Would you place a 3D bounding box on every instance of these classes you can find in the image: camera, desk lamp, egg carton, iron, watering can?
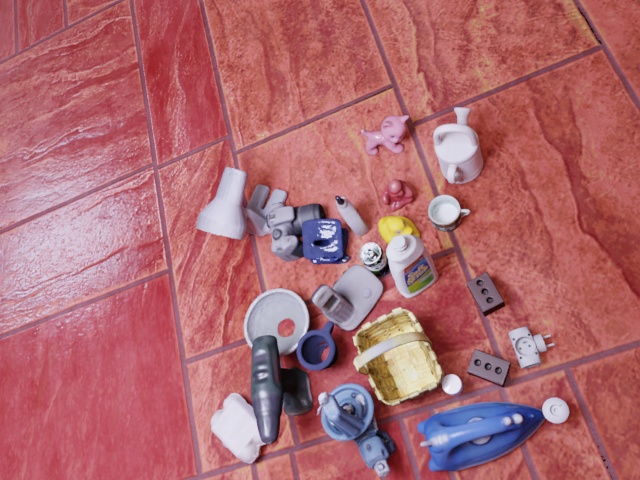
[{"bbox_3d":[-0.057,-0.036,1.435,0.136,0.101,0.143,-14,66,15],"label":"camera"},{"bbox_3d":[-0.200,-0.081,1.440,0.117,0.214,0.203,16,77,25],"label":"desk lamp"},{"bbox_3d":[-0.181,0.435,1.323,0.150,0.069,0.107,35,85,27],"label":"egg carton"},{"bbox_3d":[0.317,0.372,1.122,0.258,0.142,0.118,-22,65,12],"label":"iron"},{"bbox_3d":[0.313,-0.221,1.314,0.100,0.194,0.173,-14,66,15],"label":"watering can"}]

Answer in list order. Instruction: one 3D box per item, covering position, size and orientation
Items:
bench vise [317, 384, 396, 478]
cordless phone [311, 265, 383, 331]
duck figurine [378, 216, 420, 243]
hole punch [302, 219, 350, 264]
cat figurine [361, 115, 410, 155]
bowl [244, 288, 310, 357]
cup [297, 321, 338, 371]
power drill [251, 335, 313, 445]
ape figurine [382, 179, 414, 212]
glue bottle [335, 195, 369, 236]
[{"bbox_3d":[0.078,0.372,1.166,0.206,0.220,0.121,35,85,27],"label":"bench vise"},{"bbox_3d":[0.057,0.117,1.288,0.094,0.185,0.148,33,85,27],"label":"cordless phone"},{"bbox_3d":[0.181,-0.028,1.353,0.104,0.086,0.077,30,83,27],"label":"duck figurine"},{"bbox_3d":[0.013,0.005,1.399,0.108,0.091,0.101,-3,70,19],"label":"hole punch"},{"bbox_3d":[0.165,-0.270,1.430,0.127,0.118,0.067,-3,70,19],"label":"cat figurine"},{"bbox_3d":[-0.093,0.205,1.373,0.167,0.075,0.167,-7,68,18],"label":"bowl"},{"bbox_3d":[0.010,0.246,1.309,0.091,0.095,0.118,22,80,26],"label":"cup"},{"bbox_3d":[-0.088,0.329,1.249,0.075,0.209,0.229,-19,65,13],"label":"power drill"},{"bbox_3d":[0.185,-0.117,1.381,0.077,0.092,0.076,10,74,23],"label":"ape figurine"},{"bbox_3d":[0.066,-0.069,1.361,0.037,0.173,0.078,-34,63,6],"label":"glue bottle"}]
